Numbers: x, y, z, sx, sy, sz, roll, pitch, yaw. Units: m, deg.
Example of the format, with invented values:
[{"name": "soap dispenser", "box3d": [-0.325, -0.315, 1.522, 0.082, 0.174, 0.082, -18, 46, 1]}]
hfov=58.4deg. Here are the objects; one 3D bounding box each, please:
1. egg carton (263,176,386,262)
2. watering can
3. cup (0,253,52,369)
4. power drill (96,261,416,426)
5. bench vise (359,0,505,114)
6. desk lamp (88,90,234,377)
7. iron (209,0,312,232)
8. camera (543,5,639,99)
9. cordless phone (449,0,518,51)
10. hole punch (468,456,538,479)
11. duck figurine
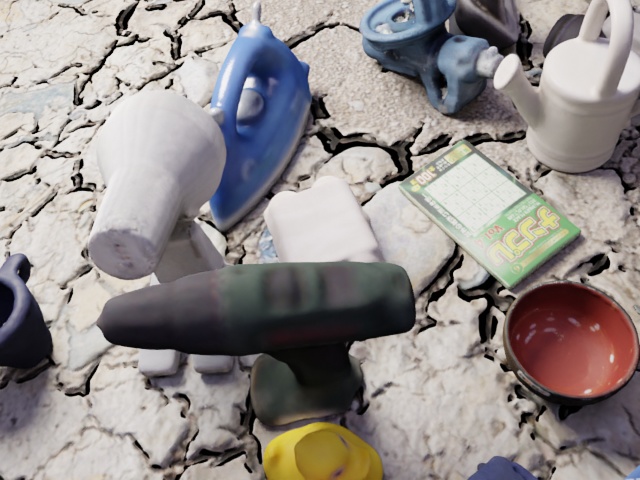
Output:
[{"name": "egg carton", "box3d": [0.006, 0.002, 0.611, 0.107, 0.069, 0.150, -21, 57, -5]}, {"name": "watering can", "box3d": [0.278, -0.168, 0.607, 0.173, 0.194, 0.100, -18, 57, -4]}, {"name": "cup", "box3d": [-0.317, 0.082, 0.591, 0.091, 0.095, 0.118, 5, 58, 12]}, {"name": "power drill", "box3d": [-0.035, 0.087, 0.479, 0.229, 0.209, 0.075, -12, 56, 1]}, {"name": "bench vise", "box3d": [0.137, -0.275, 0.681, 0.206, 0.220, 0.122, 23, 63, 21]}, {"name": "desk lamp", "box3d": [-0.144, -0.003, 0.549, 0.118, 0.214, 0.203, -5, 57, 5]}, {"name": "iron", "box3d": [-0.093, -0.153, 0.682, 0.118, 0.142, 0.258, 7, 59, 13]}, {"name": "camera", "box3d": [0.358, -0.240, 0.698, 0.143, 0.101, 0.136, -42, 61, -18]}, {"name": "cordless phone", "box3d": [0.217, -0.355, 0.742, 0.094, 0.185, 0.147, -3, 57, 6]}, {"name": "hole punch", "box3d": [0.143, 0.226, 0.434, 0.101, 0.091, 0.108, -37, 60, -15]}, {"name": "duck figurine", "box3d": [-0.001, 0.186, 0.483, 0.104, 0.086, 0.077, 5, 58, 12]}]
